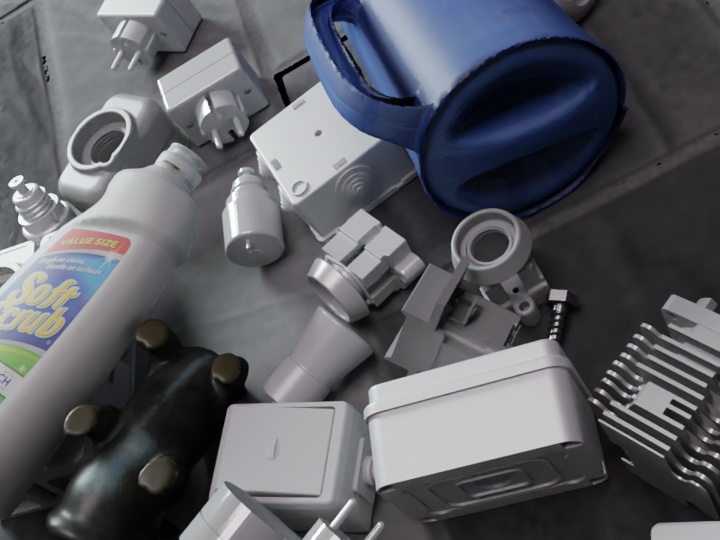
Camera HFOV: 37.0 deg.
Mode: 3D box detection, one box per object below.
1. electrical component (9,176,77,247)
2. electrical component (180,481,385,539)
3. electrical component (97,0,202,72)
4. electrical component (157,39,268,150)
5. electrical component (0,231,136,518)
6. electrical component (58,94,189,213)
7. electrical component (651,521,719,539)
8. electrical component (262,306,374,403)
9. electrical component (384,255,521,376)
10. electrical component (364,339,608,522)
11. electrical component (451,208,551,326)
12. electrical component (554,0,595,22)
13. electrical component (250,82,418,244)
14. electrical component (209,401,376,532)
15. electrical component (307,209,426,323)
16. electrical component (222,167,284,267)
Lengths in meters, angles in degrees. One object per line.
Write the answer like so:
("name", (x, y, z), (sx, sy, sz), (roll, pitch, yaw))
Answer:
("electrical component", (-0.236, -0.038, 0.807), (0.040, 0.078, 0.040), (-17, 41, 15))
("electrical component", (-0.018, 0.154, 0.559), (0.138, 0.052, 0.073), (38, 84, 4))
("electrical component", (-0.182, -0.196, 0.892), (0.066, 0.047, 0.076), (8, 65, 30))
("electrical component", (-0.106, -0.121, 0.808), (0.066, 0.047, 0.076), (-29, 52, 8))
("electrical component", (-0.217, 0.064, 0.741), (0.105, 0.060, 0.186), (-17, 55, 17))
("electrical component", (-0.181, -0.083, 0.814), (0.054, 0.059, 0.095), (14, 68, 33))
("electrical component", (0.182, 0.163, 0.486), (0.100, 0.048, 0.099), (-8, 58, 23))
("electrical component", (-0.029, 0.060, 0.662), (0.065, 0.044, 0.044), (-50, 52, -2))
("electrical component", (0.055, 0.037, 0.614), (0.064, 0.081, 0.042), (25, 49, 8))
("electrical component", (0.067, 0.087, 0.573), (0.113, 0.078, 0.057), (-17, 58, 17))
("electrical component", (0.082, -0.005, 0.635), (0.048, 0.055, 0.066), (-30, 52, 8))
("electrical component", (0.130, -0.198, 0.739), (0.062, 0.048, 0.048), (29, 76, 44))
("electrical component", (-0.019, -0.081, 0.741), (0.100, 0.048, 0.099), (-37, 50, 4))
("electrical component", (-0.032, 0.112, 0.618), (0.096, 0.061, 0.061), (-5, 59, 24))
("electrical component", (0.000, 0.000, 0.682), (0.055, 0.048, 0.066), (-43, 51, -13))
("electrical component", (-0.076, -0.038, 0.746), (0.040, 0.040, 0.078), (-21, 53, 14))
